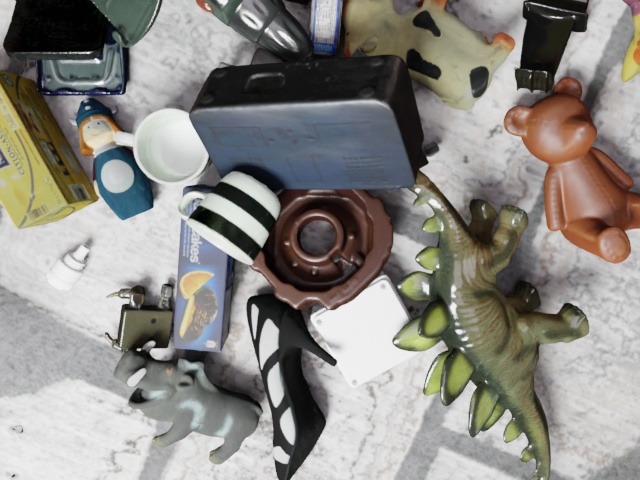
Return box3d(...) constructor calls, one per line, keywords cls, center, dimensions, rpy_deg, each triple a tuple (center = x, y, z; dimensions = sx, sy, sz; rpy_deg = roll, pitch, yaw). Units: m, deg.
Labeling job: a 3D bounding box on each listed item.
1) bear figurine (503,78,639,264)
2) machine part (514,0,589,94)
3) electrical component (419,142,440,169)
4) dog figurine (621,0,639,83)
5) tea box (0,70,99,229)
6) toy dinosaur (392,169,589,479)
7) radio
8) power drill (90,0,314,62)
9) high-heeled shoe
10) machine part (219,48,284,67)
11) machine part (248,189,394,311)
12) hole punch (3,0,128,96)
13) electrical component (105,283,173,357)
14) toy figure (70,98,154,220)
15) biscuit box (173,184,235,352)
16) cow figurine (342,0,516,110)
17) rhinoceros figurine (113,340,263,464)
box3d(cls="bear figurine", center=(0.313, -0.088, 0.627), dimensions=(0.120, 0.132, 0.195), rpy_deg=(-27, 103, -6))
box3d(cls="machine part", center=(0.268, -0.238, 0.632), dimensions=(0.084, 0.039, 0.139), rpy_deg=(22, 78, 4))
box3d(cls="electrical component", center=(0.106, -0.091, 0.652), dimensions=(0.094, 0.063, 0.021), rpy_deg=(-29, 97, 2))
box3d(cls="dog figurine", center=(0.367, -0.296, 0.610), dimensions=(0.192, 0.108, 0.219), rpy_deg=(6, 100, -2))
box3d(cls="tea box", center=(-0.345, -0.104, 0.628), dimensions=(0.068, 0.098, 0.169), rpy_deg=(-27, 95, 2))
box3d(cls="toy dinosaur", center=(0.204, 0.120, 0.641), dimensions=(0.198, 0.105, 0.471), rpy_deg=(-35, 101, -10))
box3d(cls="radio", center=(-0.014, -0.119, 0.571), dimensions=(0.230, 0.131, 0.073), rpy_deg=(1, 56, 20))
box3d(cls="power drill", center=(-0.122, -0.242, 0.513), dimensions=(0.232, 0.207, 0.086), rpy_deg=(46, 130, -2))
box3d(cls="high-heeled shoe", center=(-0.061, 0.194, 0.695), dimensions=(0.145, 0.086, 0.248), rpy_deg=(28, 113, 24))
box3d(cls="machine part", center=(-0.002, -0.165, 0.634), dimensions=(0.243, 0.079, 0.079), rpy_deg=(18, 97, -3))
box3d(cls="machine part", center=(-0.001, -0.002, 0.643), dimensions=(0.179, 0.056, 0.179), rpy_deg=(-2, 78, 9))
box3d(cls="hole punch", center=(-0.286, -0.231, 0.627), dimensions=(0.142, 0.092, 0.116), rpy_deg=(-1, 67, 2))
box3d(cls="electrical component", center=(-0.232, 0.104, 0.687), dimensions=(0.078, 0.045, 0.102), rpy_deg=(-1, 102, -29))
box3d(cls="toy figure", center=(-0.252, -0.102, 0.652), dimensions=(0.064, 0.058, 0.154), rpy_deg=(-28, 97, -36))
box3d(cls="biscuit box", center=(-0.141, 0.033, 0.668), dimensions=(0.063, 0.059, 0.202), rpy_deg=(5, 97, -1))
box3d(cls="cow figurine", center=(0.111, -0.222, 0.629), dimensions=(0.195, 0.085, 0.127), rpy_deg=(31, 90, -5))
box3d(cls="rhinoceros figurine", center=(-0.164, 0.197, 0.663), dimensions=(0.190, 0.073, 0.112), rpy_deg=(30, 114, -13))
